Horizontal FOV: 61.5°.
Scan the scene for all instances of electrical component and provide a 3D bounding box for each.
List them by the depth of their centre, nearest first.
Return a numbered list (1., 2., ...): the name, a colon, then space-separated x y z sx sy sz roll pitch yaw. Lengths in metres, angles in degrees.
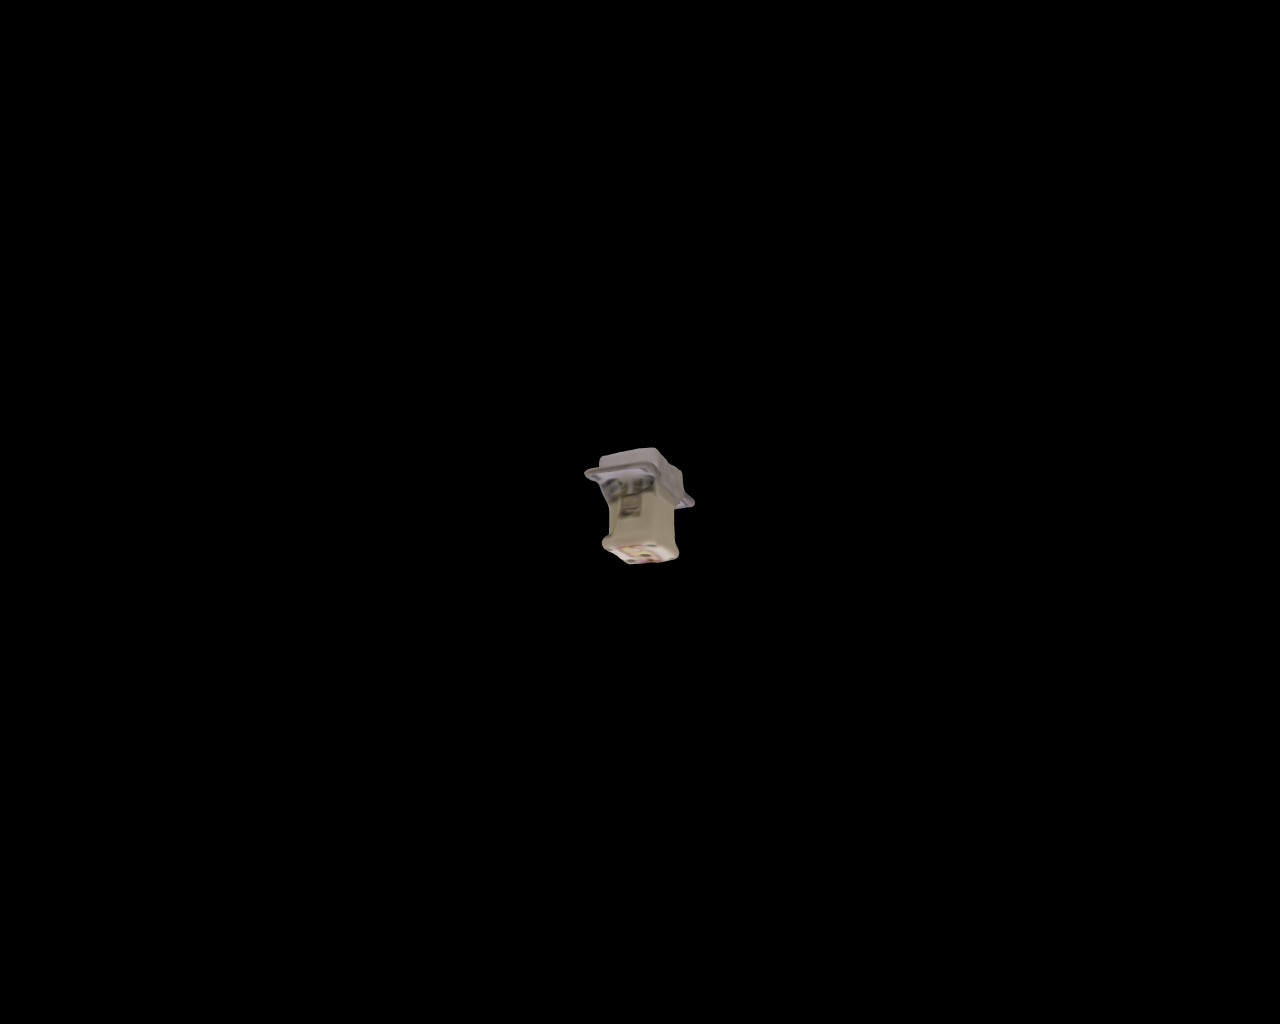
1. electrical component: 0.001 -0.003 0.650 0.042 0.064 0.081 -8 -20 22
